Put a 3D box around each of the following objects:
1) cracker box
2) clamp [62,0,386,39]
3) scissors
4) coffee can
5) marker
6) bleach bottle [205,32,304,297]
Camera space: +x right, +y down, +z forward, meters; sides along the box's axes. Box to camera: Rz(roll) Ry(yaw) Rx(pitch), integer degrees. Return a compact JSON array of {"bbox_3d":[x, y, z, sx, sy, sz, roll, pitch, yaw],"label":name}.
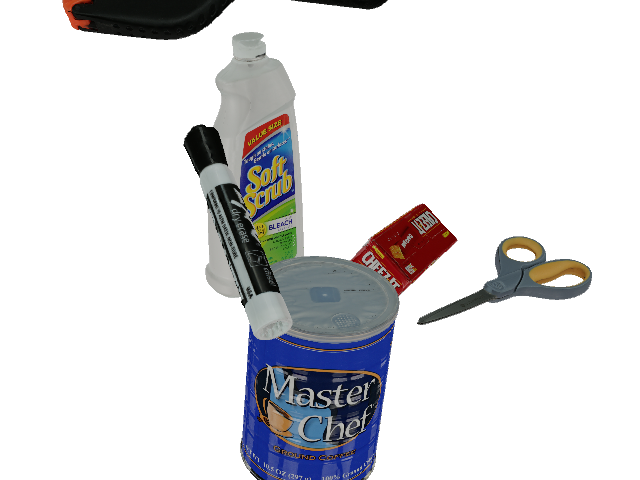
[{"bbox_3d":[0.044,0.062,1.259,0.214,0.072,0.164,-45,-5,30],"label":"cracker box"},{"bbox_3d":[-0.067,-0.184,0.712,0.210,0.164,0.036,-31,-17,-9],"label":"clamp"},{"bbox_3d":[0.148,0.032,0.936,0.201,0.016,0.096,-6,35,-27],"label":"scissors"},{"bbox_3d":[-0.003,0.096,0.764,0.103,0.140,0.103,4,29,-3],"label":"coffee can"},{"bbox_3d":[-0.042,-0.008,0.514,0.020,0.121,0.020,-17,-30,-10],"label":"marker"},{"bbox_3d":[-0.069,-0.074,1.036,0.102,0.251,0.068,-16,30,-26],"label":"bleach bottle"}]
